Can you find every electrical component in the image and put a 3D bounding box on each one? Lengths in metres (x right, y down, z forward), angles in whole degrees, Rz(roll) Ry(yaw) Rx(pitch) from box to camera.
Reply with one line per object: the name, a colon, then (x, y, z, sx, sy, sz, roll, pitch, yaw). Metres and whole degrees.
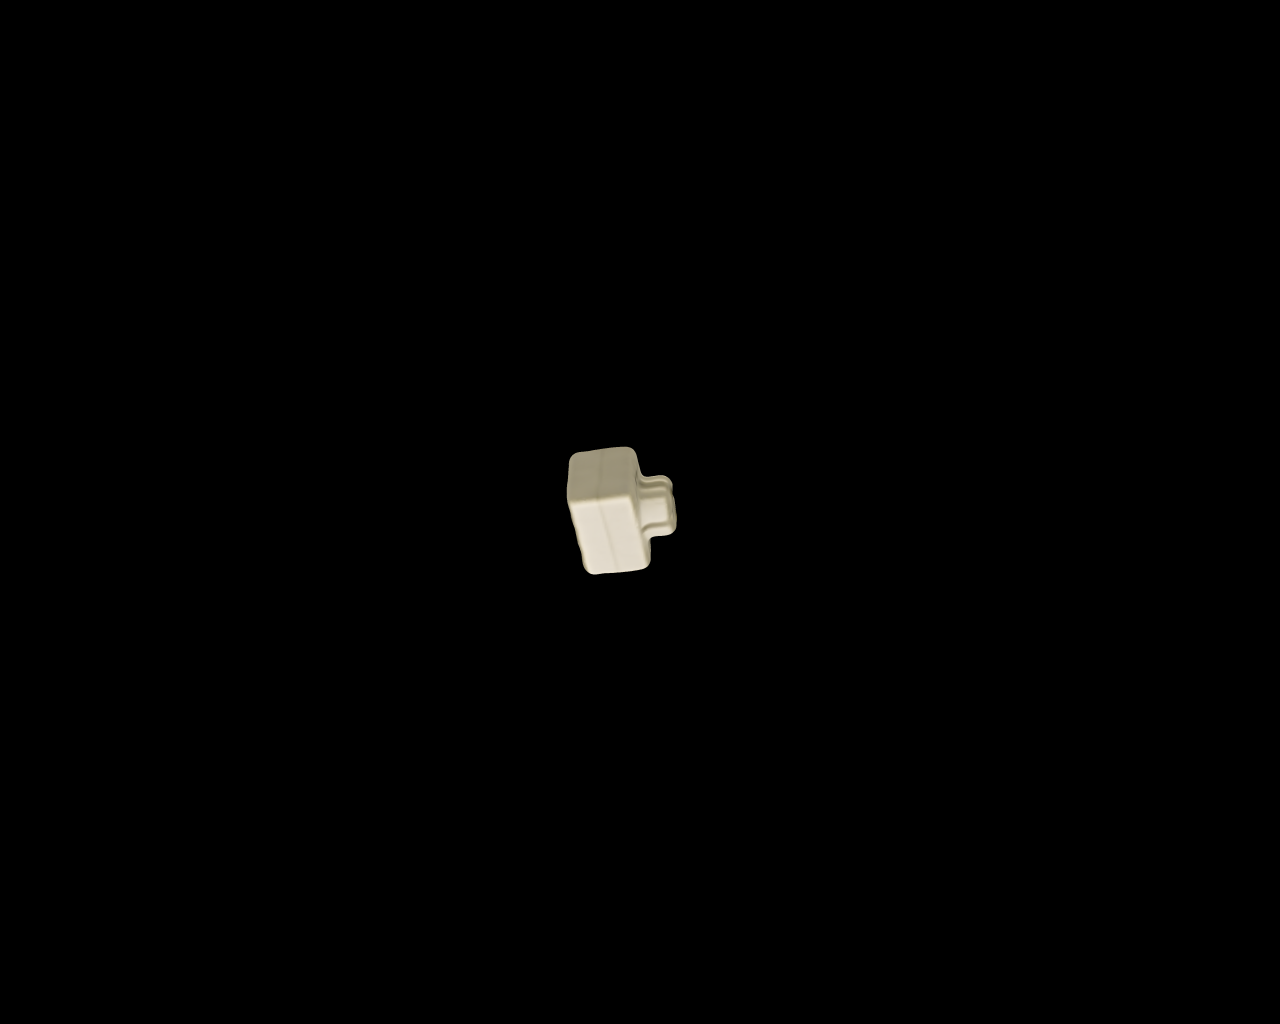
electrical component: (0.001, -0.003, 0.650, 0.077, 0.065, 0.047, -7, 43, 7)
